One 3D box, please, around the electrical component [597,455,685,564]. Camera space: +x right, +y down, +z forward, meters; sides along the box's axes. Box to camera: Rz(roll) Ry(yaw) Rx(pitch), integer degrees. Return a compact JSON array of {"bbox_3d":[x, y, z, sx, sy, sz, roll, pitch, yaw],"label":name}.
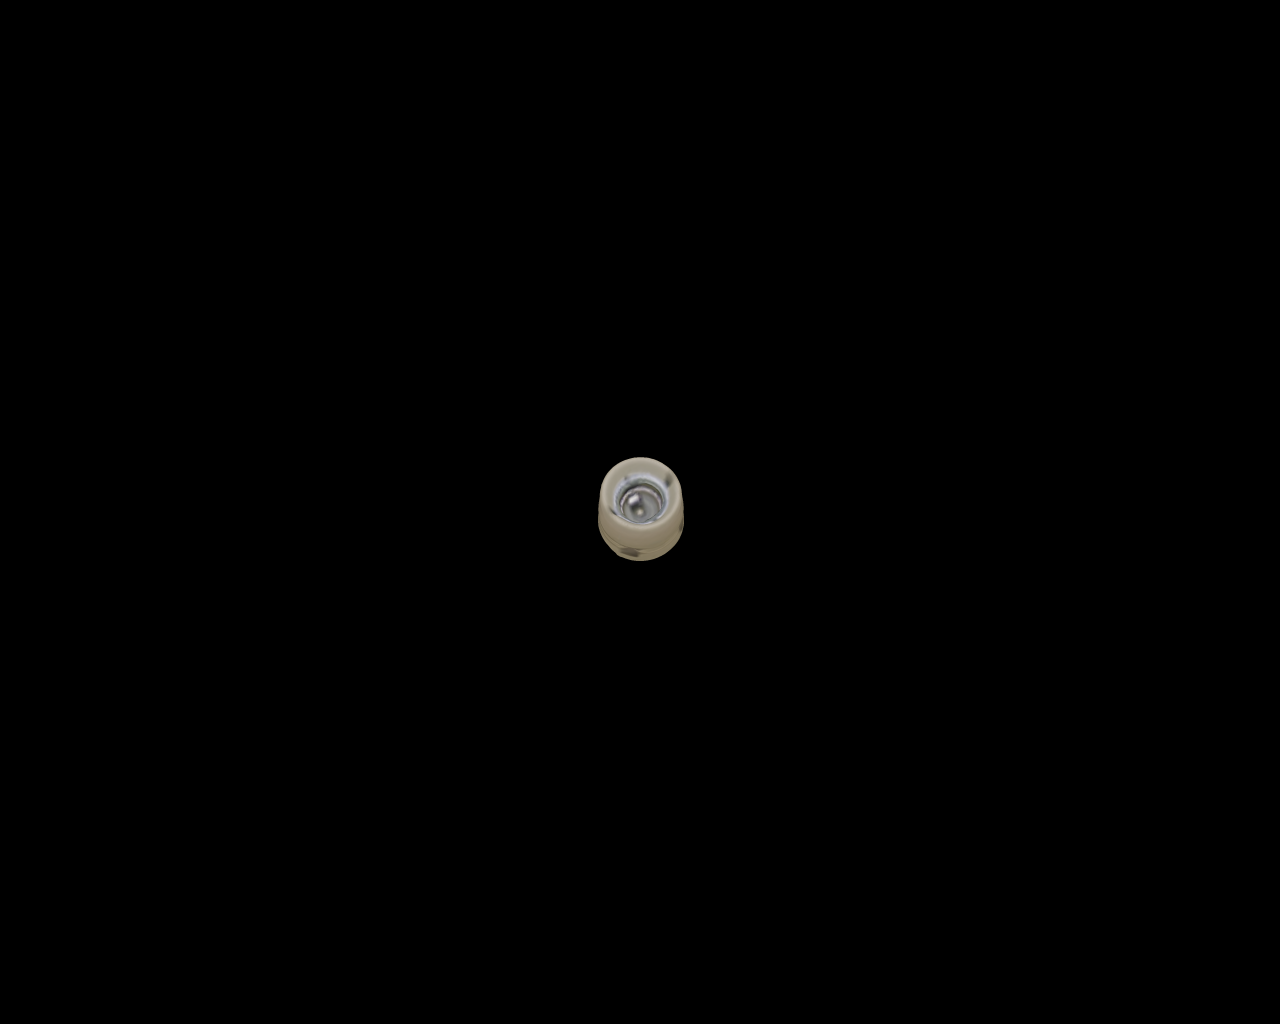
[{"bbox_3d":[0.001,-0.003,0.650,0.055,0.055,0.047,0,-23,0],"label":"electrical component"}]
